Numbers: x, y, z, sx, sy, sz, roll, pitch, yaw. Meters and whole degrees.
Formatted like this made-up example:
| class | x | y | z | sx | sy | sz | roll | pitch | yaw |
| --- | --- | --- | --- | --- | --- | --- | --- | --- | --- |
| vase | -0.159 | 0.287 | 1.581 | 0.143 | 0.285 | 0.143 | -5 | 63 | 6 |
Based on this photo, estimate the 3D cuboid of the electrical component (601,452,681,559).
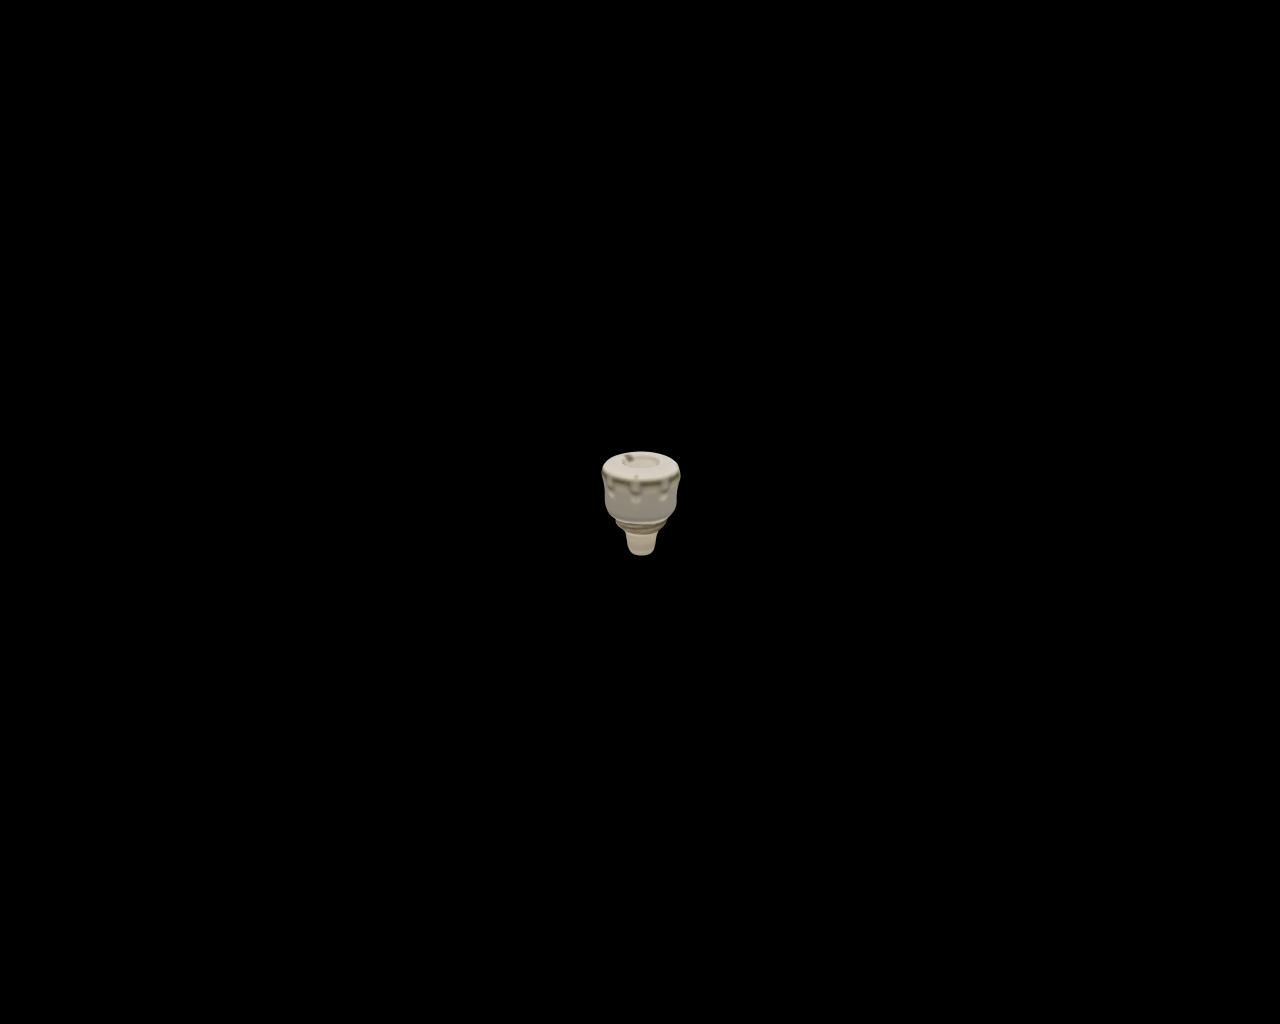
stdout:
| class | x | y | z | sx | sy | sz | roll | pitch | yaw |
| --- | --- | --- | --- | --- | --- | --- | --- | --- | --- |
| electrical component | 0.001 | -0.003 | 0.650 | 0.048 | 0.062 | 0.048 | 0 | 22 | 0 |
